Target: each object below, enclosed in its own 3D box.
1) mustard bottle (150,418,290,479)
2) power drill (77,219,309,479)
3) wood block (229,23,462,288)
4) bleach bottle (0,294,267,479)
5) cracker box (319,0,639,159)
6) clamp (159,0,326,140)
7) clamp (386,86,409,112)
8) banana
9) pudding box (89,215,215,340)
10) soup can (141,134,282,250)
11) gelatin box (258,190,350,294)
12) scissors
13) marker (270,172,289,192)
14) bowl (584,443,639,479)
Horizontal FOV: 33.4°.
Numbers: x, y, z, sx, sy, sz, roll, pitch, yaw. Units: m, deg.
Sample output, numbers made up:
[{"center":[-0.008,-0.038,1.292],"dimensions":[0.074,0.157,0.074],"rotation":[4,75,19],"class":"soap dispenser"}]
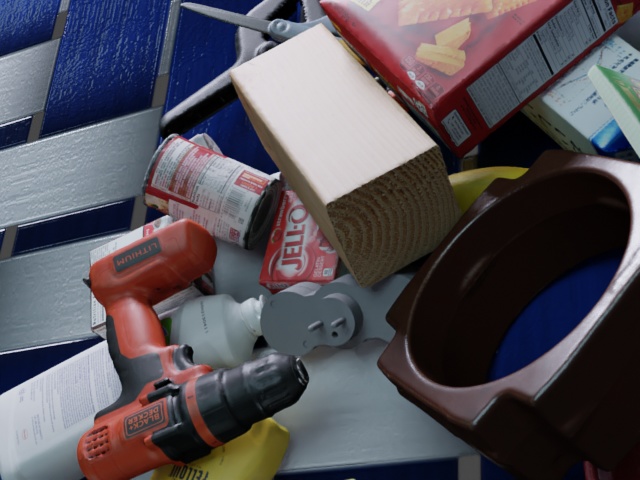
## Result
[{"center":[-0.100,0.214,0.795],"dimensions":[0.096,0.058,0.191],"rotation":[13,70,30],"class":"mustard bottle"},{"center":[-0.105,0.076,0.806],"dimensions":[0.184,0.057,0.188],"rotation":[-24,49,13],"class":"power drill"},{"center":[0.016,-0.070,0.819],"dimensions":[0.091,0.090,0.206],"rotation":[-29,42,-5],"class":"wood block"},{"center":[-0.147,0.120,0.879],"dimensions":[0.251,0.068,0.102],"rotation":[-28,51,12],"class":"bleach bottle"},{"center":[0.129,-0.188,0.785],"dimensions":[0.214,0.072,0.164],"rotation":[-40,50,4],"class":"cracker box"},{"center":[-0.051,-0.159,0.982],"dimensions":[0.164,0.036,0.210],"rotation":[6,61,8],"class":"clamp"},{"center":[0.103,-0.193,0.930],"dimensions":[0.171,0.039,0.120],"rotation":[-51,48,-4],"class":"clamp"},{"center":[0.104,-0.017,0.828],"dimensions":[0.198,0.037,0.069],"rotation":[-26,77,19],"class":"banana"},{"center":[-0.151,0.032,0.950],"dimensions":[0.114,0.039,0.090],"rotation":[-25,52,19],"class":"pudding box"},{"center":[-0.092,-0.041,0.913],"dimensions":[0.102,0.068,0.068],"rotation":[24,75,10],"class":"soup can"},{"center":[-0.006,0.001,0.884],"dimensions":[0.073,0.030,0.089],"rotation":[-1,62,31],"class":"gelatin box"},{"center":[-0.019,-0.200,0.972],"dimensions":[0.202,0.016,0.096],"rotation":[30,65,14],"class":"scissors"},{"center":[-0.085,-0.036,0.963],"dimensions":[0.121,0.020,0.020],"rotation":[-16,55,23],"class":"marker"},{"center":[0.244,0.136,0.634],"dimensions":[0.162,0.055,0.162],"rotation":[-15,56,23],"class":"bowl"}]
